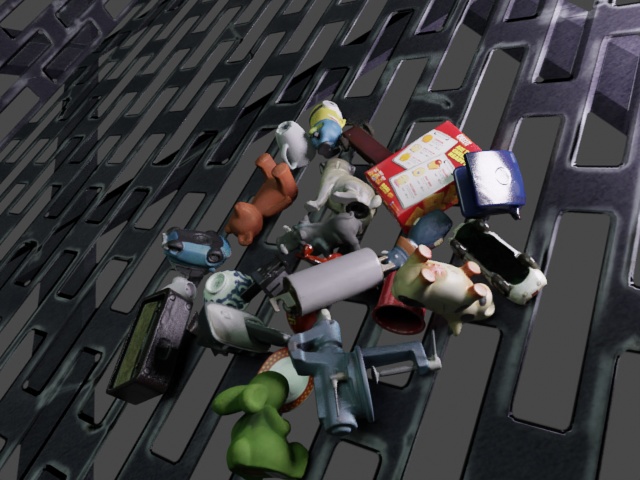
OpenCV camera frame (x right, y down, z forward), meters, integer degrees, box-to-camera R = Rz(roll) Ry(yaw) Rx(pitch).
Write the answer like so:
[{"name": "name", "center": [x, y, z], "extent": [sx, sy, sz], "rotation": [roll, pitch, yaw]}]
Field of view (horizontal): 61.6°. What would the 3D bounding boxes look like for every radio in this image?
[{"name": "radio", "center": [-0.356, 0.220, 1.139], "extent": [0.131, 0.073, 0.230], "rotation": [-26, 42, 37]}]

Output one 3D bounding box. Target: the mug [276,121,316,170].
[{"name": "mug", "center": [-0.073, -0.239, 1.363], "extent": [0.081, 0.107, 0.109], "rotation": [5, 54, 36]}]

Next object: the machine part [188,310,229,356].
[{"name": "machine part", "center": [-0.225, 0.194, 1.132], "extent": [0.139, 0.039, 0.084], "rotation": [15, 67, 37]}]

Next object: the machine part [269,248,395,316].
[{"name": "machine part", "center": [0.024, 0.074, 0.962], "extent": [0.243, 0.079, 0.079], "rotation": [-19, 40, -19]}]

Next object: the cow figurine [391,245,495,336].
[{"name": "cow figurine", "center": [0.202, 0.090, 0.863], "extent": [0.127, 0.195, 0.085], "rotation": [-47, 35, 43]}]

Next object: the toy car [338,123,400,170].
[{"name": "toy car", "center": [0.120, -0.207, 1.256], "extent": [0.089, 0.053, 0.202], "rotation": [-34, 46, -8]}]

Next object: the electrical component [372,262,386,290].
[{"name": "electrical component", "center": [0.102, 0.066, 1.052], "extent": [0.094, 0.021, 0.063], "rotation": [1, 54, 33]}]

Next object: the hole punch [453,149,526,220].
[{"name": "hole punch", "center": [0.312, -0.105, 0.979], "extent": [0.116, 0.092, 0.142], "rotation": [-11, 75, 3]}]

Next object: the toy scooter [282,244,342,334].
[{"name": "toy scooter", "center": [-0.018, 0.084, 1.029], "extent": [0.075, 0.135, 0.184], "rotation": [13, 62, 38]}]

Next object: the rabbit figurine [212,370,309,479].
[{"name": "rabbit figurine", "center": [-0.104, 0.293, 0.886], "extent": [0.121, 0.159, 0.170], "rotation": [-19, 48, 30]}]

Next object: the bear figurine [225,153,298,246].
[{"name": "bear figurine", "center": [-0.151, -0.091, 1.271], "extent": [0.196, 0.131, 0.120], "rotation": [-38, 41, -12]}]

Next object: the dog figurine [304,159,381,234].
[{"name": "dog figurine", "center": [0.066, -0.119, 1.170], "extent": [0.173, 0.121, 0.190], "rotation": [0, 47, 21]}]

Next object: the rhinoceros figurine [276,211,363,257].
[{"name": "rhinoceros figurine", "center": [-0.002, -0.003, 1.110], "extent": [0.190, 0.112, 0.073], "rotation": [-15, 50, 30]}]

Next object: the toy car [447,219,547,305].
[{"name": "toy car", "center": [0.302, 0.032, 0.936], "extent": [0.073, 0.056, 0.202], "rotation": [-42, 42, 2]}]

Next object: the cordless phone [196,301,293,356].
[{"name": "cordless phone", "center": [-0.132, 0.174, 0.998], "extent": [0.184, 0.146, 0.088], "rotation": [-1, 70, 48]}]

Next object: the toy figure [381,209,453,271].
[{"name": "toy figure", "center": [0.186, 0.007, 1.028], "extent": [0.154, 0.057, 0.064], "rotation": [-42, 36, 0]}]

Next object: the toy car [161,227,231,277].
[{"name": "toy car", "center": [-0.294, 0.036, 1.256], "extent": [0.109, 0.161, 0.102], "rotation": [-122, 45, -55]}]

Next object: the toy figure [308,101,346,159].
[{"name": "toy figure", "center": [0.012, -0.282, 1.369], "extent": [0.089, 0.082, 0.180], "rotation": [-14, 50, 19]}]

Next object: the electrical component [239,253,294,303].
[{"name": "electrical component", "center": [-0.110, 0.091, 1.122], "extent": [0.119, 0.074, 0.048], "rotation": [-40, 42, -11]}]

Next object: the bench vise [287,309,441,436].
[{"name": "bench vise", "center": [0.073, 0.203, 0.887], "extent": [0.241, 0.128, 0.224], "rotation": [-10, 37, 0]}]
